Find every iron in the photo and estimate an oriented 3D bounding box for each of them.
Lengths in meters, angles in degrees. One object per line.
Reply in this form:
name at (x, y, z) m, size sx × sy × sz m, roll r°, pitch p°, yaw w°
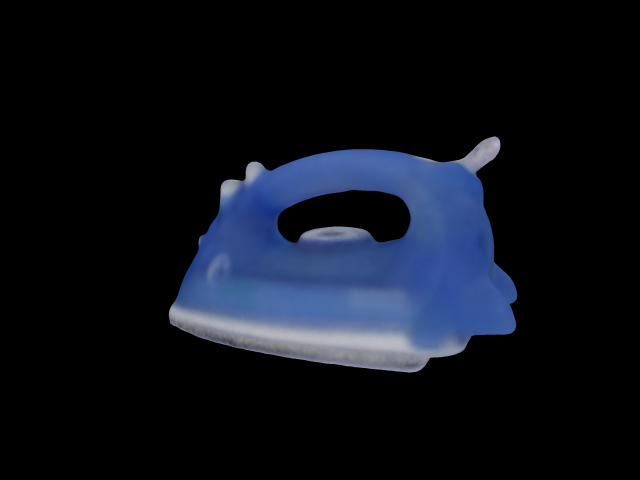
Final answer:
iron at (0.004, 0.001, 0.400) m, size 0.257 × 0.141 × 0.119 m, roll 2°, pitch 7°, yaw 18°
